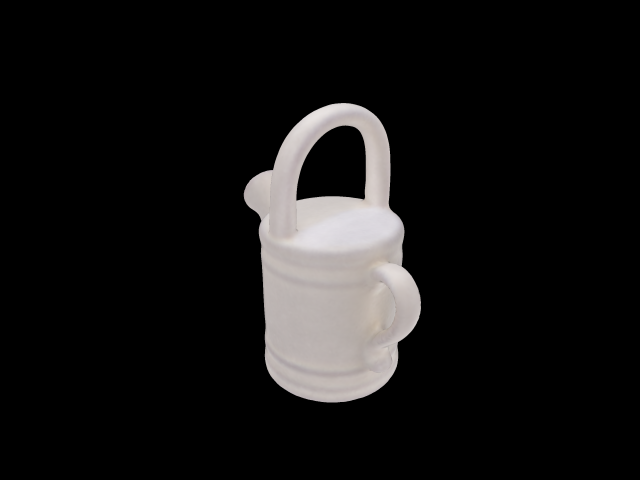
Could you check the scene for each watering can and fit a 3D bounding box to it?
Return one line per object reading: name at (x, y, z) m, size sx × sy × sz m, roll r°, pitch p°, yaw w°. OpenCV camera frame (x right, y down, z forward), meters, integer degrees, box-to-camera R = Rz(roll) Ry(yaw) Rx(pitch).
watering can at (0.002, 0.002, 0.399) m, size 0.172 × 0.194 × 0.101 m, roll 15°, pitch 29°, yaw 29°
